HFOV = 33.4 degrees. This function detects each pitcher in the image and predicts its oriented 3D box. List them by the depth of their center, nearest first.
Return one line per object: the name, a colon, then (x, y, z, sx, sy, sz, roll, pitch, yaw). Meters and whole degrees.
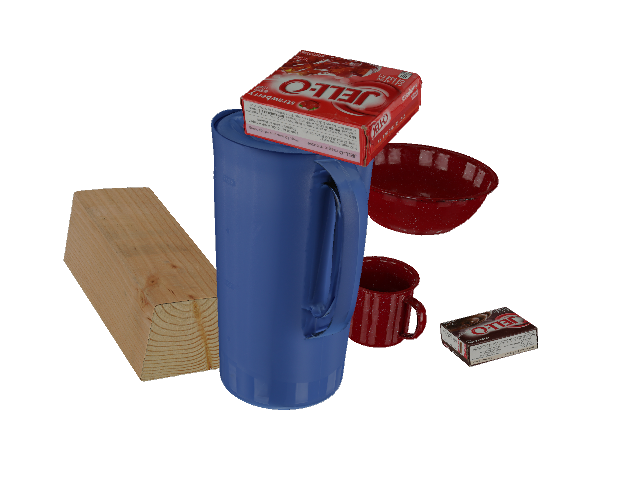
pitcher: (-0.022, 0.018, 0.877, 0.145, 0.243, 0.149, 10, 24, 13)

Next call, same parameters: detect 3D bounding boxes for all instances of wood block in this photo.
wood block: (-0.176, 0.037, 1.074, 0.090, 0.091, 0.206, -5, 35, -35)

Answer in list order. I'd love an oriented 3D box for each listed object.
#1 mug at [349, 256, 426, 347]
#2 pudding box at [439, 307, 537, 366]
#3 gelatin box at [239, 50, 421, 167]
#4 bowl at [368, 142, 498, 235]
mug: (0.079, 0.080, 1.287, 0.117, 0.081, 0.093, 24, 33, 33)
pudding box: (0.240, 0.136, 1.525, 0.113, 0.039, 0.090, -15, 19, -16)
gelatin box: (0.007, -0.084, 0.658, 0.089, 0.030, 0.073, 17, 41, 26)
bowl: (0.098, -0.048, 1.090, 0.162, 0.055, 0.162, 4, 24, -2)
